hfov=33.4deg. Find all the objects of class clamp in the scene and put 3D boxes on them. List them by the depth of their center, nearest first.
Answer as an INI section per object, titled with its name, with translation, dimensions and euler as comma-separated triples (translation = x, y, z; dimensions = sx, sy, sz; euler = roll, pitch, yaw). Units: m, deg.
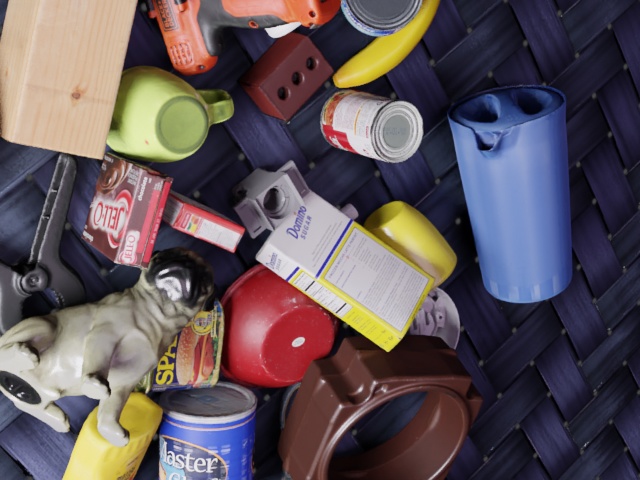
[clamp]
translation = -0.272, 0.026, 1.021
dimensions = 0.164, 0.036, 0.210
euler = -32, 118, -19

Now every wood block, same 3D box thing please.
[wood block]
translation = -0.228, -0.187, 0.958
dimensions = 0.090, 0.090, 0.206
euler = 10, 98, -34

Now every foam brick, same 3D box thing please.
[foam brick]
translation = -0.035, -0.170, 1.102
dimensions = 0.078, 0.051, 0.053
euler = -49, 122, -11

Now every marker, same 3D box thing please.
[marker]
translation = -0.008, 0.001, 1.185
dimensions = 0.121, 0.020, 0.020
euler = -38, 119, -17

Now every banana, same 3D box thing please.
[banana]
translation = 0.085, -0.242, 1.168
dimensions = 0.069, 0.037, 0.198
euler = 27, 85, -6

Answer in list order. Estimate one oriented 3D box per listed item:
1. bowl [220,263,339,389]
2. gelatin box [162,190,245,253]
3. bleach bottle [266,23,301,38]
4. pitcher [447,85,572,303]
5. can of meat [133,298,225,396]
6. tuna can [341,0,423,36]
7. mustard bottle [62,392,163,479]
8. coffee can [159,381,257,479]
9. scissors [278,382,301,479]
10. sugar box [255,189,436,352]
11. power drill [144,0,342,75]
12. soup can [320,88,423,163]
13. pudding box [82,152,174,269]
[bowl]
translation = -0.037, 0.102, 1.161
dimensions = 0.161, 0.055, 0.162
euler = -13, 118, -27
[gelatin box]
translation = -0.127, -0.022, 1.064
dimensions = 0.073, 0.089, 0.030
euler = 24, 92, -33
[bleach bottle]
translation = -0.070, -0.326, 1.016
dimensions = 0.102, 0.068, 0.250
euler = -35, 106, -6
[pitcher]
translation = 0.237, -0.057, 1.264
dimensions = 0.149, 0.145, 0.243
euler = -19, 117, -13
[can of meat]
translation = -0.150, 0.107, 1.107
dimensions = 0.083, 0.058, 0.102
euler = 0, 104, -34
[tuna can]
translation = 0.064, -0.260, 1.128
dimensions = 0.086, 0.034, 0.086
euler = 0, 88, -8
[mustard bottle]
translation = -0.225, 0.246, 1.074
dimensions = 0.096, 0.058, 0.192
euler = -33, 154, -58
[coffee can]
translation = -0.120, 0.232, 1.130
dimensions = 0.102, 0.103, 0.140
euler = -5, 106, -30
[scissors]
translation = -0.016, 0.258, 1.253
dimensions = 0.096, 0.016, 0.202
euler = -5, 106, -30
[sugar box]
translation = 0.028, 0.031, 1.140
dimensions = 0.176, 0.048, 0.093
euler = 35, 54, -1
[power drill]
translation = -0.083, -0.252, 0.980
dimensions = 0.057, 0.188, 0.184
euler = -47, 126, -52
[soup can]
translation = 0.055, -0.123, 1.140
dimensions = 0.068, 0.102, 0.068
euler = -9, 108, -30
[pudding box]
translation = -0.184, -0.029, 1.013
dimensions = 0.039, 0.114, 0.090
euler = 15, 94, -29
